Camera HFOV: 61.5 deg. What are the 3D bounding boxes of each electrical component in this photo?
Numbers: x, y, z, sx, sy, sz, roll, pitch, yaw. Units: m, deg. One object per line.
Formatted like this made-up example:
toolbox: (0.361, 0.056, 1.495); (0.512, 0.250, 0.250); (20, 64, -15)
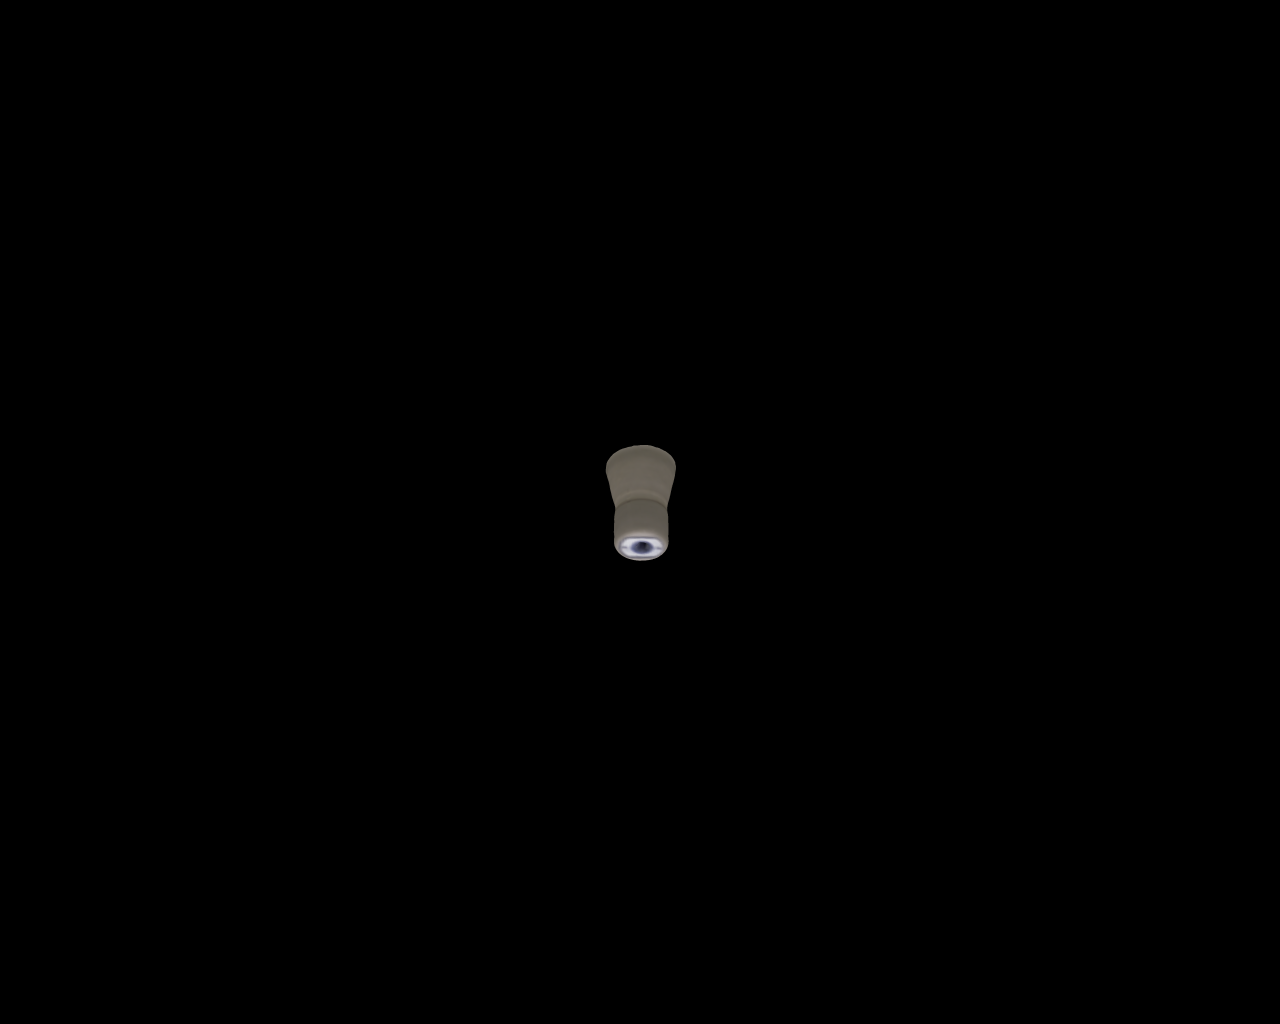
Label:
electrical component: (0.001, -0.003, 0.650); (0.044, 0.065, 0.044); (0, -35, 0)
